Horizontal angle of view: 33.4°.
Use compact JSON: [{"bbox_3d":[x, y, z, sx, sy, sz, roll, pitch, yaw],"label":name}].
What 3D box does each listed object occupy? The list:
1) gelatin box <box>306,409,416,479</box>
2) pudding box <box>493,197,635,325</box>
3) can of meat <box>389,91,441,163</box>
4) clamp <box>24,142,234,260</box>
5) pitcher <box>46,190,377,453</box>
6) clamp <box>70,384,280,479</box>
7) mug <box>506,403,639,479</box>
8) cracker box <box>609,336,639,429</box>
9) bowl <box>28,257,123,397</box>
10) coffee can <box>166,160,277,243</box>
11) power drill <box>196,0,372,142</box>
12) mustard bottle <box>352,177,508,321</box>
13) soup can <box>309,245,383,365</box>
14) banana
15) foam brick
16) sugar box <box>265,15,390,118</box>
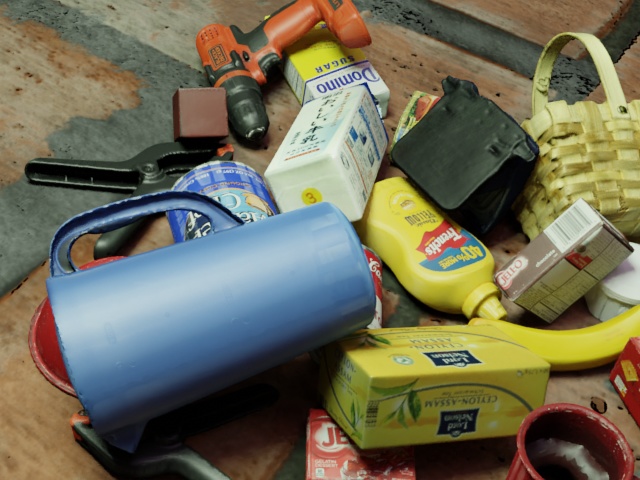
[{"bbox_3d":[0.033,0.178,0.886,0.089,0.030,0.073,5,42,-5],"label":"gelatin box"},{"bbox_3d":[0.229,0.022,1.001,0.089,0.114,0.039,28,25,-51],"label":"pudding box"},{"bbox_3d":[0.132,-0.116,1.188,0.084,0.057,0.102,18,45,12],"label":"can of meat"},{"bbox_3d":[-0.185,-0.063,1.093,0.209,0.036,0.165,-27,51,-35],"label":"clamp"},{"bbox_3d":[-0.087,0.046,0.841,0.242,0.149,0.145,-20,45,-11],"label":"pitcher"},{"bbox_3d":[-0.115,0.156,0.879,0.171,0.039,0.120,15,43,6],"label":"clamp"},{"bbox_3d":[0.207,0.196,0.860,0.117,0.081,0.093,16,44,7],"label":"mug"},{"bbox_3d":[0.396,0.146,0.951,0.213,0.072,0.164,-8,47,-17],"label":"cracker box"},{"bbox_3d":[-0.178,0.066,0.950,0.162,0.055,0.162,5,44,-5],"label":"bowl"},{"bbox_3d":[-0.080,0.008,0.983,0.102,0.103,0.140,-7,41,-16],"label":"coffee can"},{"bbox_3d":[-0.040,-0.211,1.203,0.187,0.057,0.184,-28,54,3],"label":"power drill"},{"bbox_3d":[0.113,0.017,1.046,0.096,0.058,0.192,-18,50,-34],"label":"mustard bottle"},{"bbox_3d":[0.023,0.061,0.979,0.068,0.068,0.102,7,44,-3],"label":"soup can"},{"bbox_3d":[0.233,0.088,0.993,0.197,0.037,0.069,-11,90,-10],"label":"banana"},{"bbox_3d":[-0.128,-0.133,1.137,0.051,0.053,0.078,-2,2,-12],"label":"foam brick"},{"bbox_3d":[0.005,-0.207,1.267,0.093,0.048,0.176,-13,47,-21],"label":"sugar box"}]
